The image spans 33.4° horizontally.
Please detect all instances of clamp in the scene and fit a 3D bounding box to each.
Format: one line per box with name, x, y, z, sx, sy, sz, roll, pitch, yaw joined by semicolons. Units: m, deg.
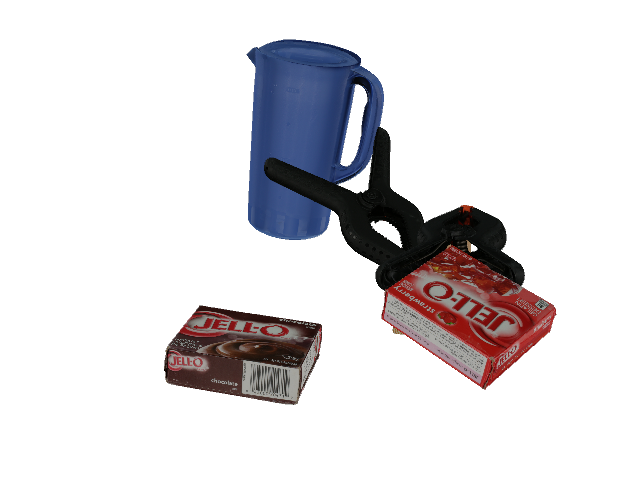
clamp;0.129;0.008;0.925;0.120;0.039;0.171;8;25;20
clamp;0.042;-0.039;1.179;0.164;0.210;0.036;-13;-36;-22

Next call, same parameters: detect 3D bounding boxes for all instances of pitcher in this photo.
pitcher;-0.019;-0.126;1.361;0.144;0.243;0.149;-2;25;-22

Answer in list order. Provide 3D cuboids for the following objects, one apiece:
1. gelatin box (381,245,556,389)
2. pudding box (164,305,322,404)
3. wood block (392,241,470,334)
gelatin box;0.097;0.047;0.701;0.089;0.030;0.073;33;45;29
pudding box;-0.062;0.093;0.884;0.113;0.039;0.090;10;21;8
wood block;0.172;0.062;1.627;0.091;0.090;0.206;4;22;14
